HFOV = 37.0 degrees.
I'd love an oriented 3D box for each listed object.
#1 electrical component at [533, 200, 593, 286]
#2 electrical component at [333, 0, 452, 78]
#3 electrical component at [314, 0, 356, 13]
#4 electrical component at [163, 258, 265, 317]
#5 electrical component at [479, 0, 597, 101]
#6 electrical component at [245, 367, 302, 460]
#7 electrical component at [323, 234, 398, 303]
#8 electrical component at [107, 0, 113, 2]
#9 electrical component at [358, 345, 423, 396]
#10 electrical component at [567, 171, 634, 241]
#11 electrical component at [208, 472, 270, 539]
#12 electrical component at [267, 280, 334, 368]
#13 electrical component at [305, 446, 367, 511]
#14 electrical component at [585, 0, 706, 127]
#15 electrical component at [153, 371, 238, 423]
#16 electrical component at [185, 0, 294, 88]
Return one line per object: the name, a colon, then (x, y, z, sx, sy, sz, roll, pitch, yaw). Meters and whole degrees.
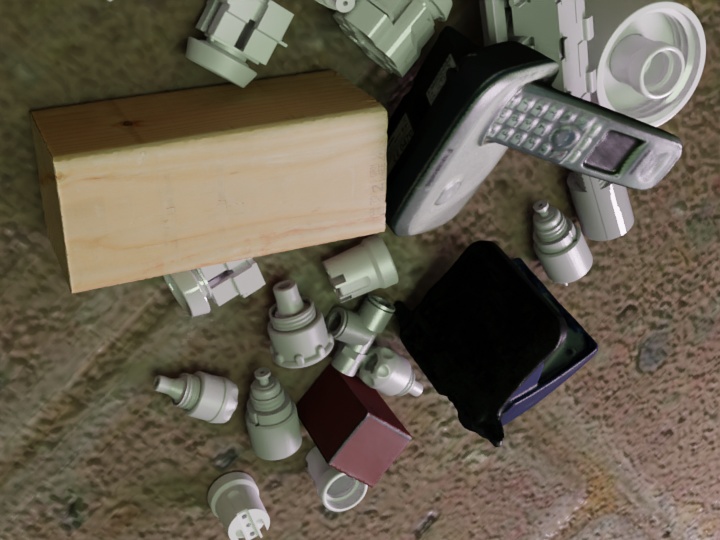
electrical component: (0.159, -0.024, 0.868, 0.040, 0.040, 0.078, -37, 126, -5)
electrical component: (0.023, -0.168, 0.706, 0.057, 0.058, 0.078, -51, 167, 2)
electrical component: (-0.019, -0.185, 0.672, 0.040, 0.078, 0.040, -10, 134, -11)
electrical component: (-0.104, 0.000, 0.746, 0.055, 0.048, 0.066, -33, 126, -17)
electrical component: (0.125, -0.164, 0.753, 0.079, 0.063, 0.121, -44, 134, -40)
electrical component: (-0.069, 0.109, 0.825, 0.040, 0.040, 0.078, -19, 123, -17)
electrical component: (0.000, 0.000, 0.802, 0.046, 0.040, 0.040, -24, 124, -6)
electrical component: (-0.124, -0.189, 0.631, 0.077, 0.047, 0.065, -39, 126, -3)
electrical component: (0.028, 0.085, 0.864, 0.061, 0.035, 0.035, 34, 97, -39)
electrical component: (0.189, -0.068, 0.857, 0.043, 0.043, 0.081, -31, 125, -9)
electrical component: (-0.095, 0.189, 0.850, 0.040, 0.046, 0.040, -12, 120, -21)
electrical component: (-0.048, 0.038, 0.795, 0.048, 0.048, 0.062, -22, 117, -15)
electrical component: (-0.021, 0.167, 0.876, 0.040, 0.046, 0.040, -12, 121, -21)
electrical component: (0.209, -0.156, 0.809, 0.108, 0.060, 0.108, -12, 120, -21)
electrical component: (-0.122, 0.091, 0.792, 0.061, 0.035, 0.035, 21, 105, -30)
electrical component: (-0.079, -0.149, 0.678, 0.066, 0.048, 0.055, 25, 95, -35)
